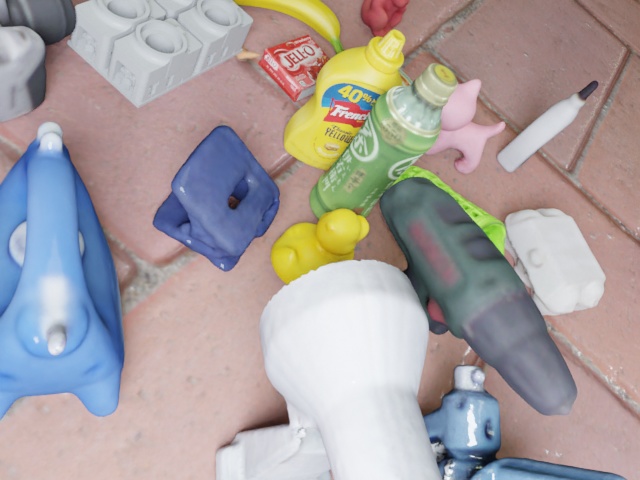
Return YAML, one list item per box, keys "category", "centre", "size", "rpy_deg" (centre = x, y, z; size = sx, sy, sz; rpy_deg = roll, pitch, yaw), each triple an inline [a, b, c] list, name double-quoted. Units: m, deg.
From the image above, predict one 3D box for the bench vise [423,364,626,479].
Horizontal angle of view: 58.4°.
- category: "bench vise"
  centre: [0.147, 0.197, 0.453]
  size: [0.122, 0.219, 0.207]
  rpy_deg: [-9, 65, -34]

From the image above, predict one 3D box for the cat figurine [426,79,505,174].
- category: "cat figurine"
  centre: [0.192, -0.165, 0.786]
  size: [0.128, 0.117, 0.067]
  rpy_deg: [21, 52, -17]

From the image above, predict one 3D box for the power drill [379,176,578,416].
- category: "power drill"
  centre: [0.099, 0.070, 0.517]
  size: [0.076, 0.208, 0.229]
  rpy_deg: [-8, 65, -34]

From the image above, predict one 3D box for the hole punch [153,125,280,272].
- category: "hole punch"
  centre: [-0.090, -0.042, 0.558]
  size: [0.101, 0.091, 0.109]
  rpy_deg: [33, 49, -7]

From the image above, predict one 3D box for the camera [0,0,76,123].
- category: "camera"
  centre: [-0.296, -0.207, 0.541]
  size: [0.143, 0.100, 0.137]
  rpy_deg: [49, 49, 6]

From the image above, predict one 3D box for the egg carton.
- category: "egg carton"
  centre: [0.304, 0.026, 0.757]
  size: [0.107, 0.069, 0.150]
  rpy_deg: [-5, 63, -32]

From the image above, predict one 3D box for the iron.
- category: "iron"
  centre: [-0.206, -0.001, 0.431]
  size: [0.119, 0.141, 0.258]
  rpy_deg: [1, 60, -30]

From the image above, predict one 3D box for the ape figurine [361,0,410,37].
- category: "ape figurine"
  centre: [0.110, -0.368, 0.889]
  size: [0.078, 0.092, 0.076]
  rpy_deg: [-16, 69, -36]

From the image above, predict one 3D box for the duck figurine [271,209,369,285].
- category: "duck figurine"
  centre: [0.005, 0.002, 0.588]
  size: [0.105, 0.086, 0.077]
  rpy_deg: [-17, 70, -37]

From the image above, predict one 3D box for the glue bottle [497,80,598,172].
- category: "glue bottle"
  centre: [0.337, -0.170, 0.836]
  size: [0.078, 0.173, 0.037]
  rpy_deg: [-32, 79, -40]

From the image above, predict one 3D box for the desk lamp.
- category: "desk lamp"
  centre: [0.007, 0.146, 0.409]
  size: [0.118, 0.213, 0.203]
  rpy_deg: [8, 56, -25]
